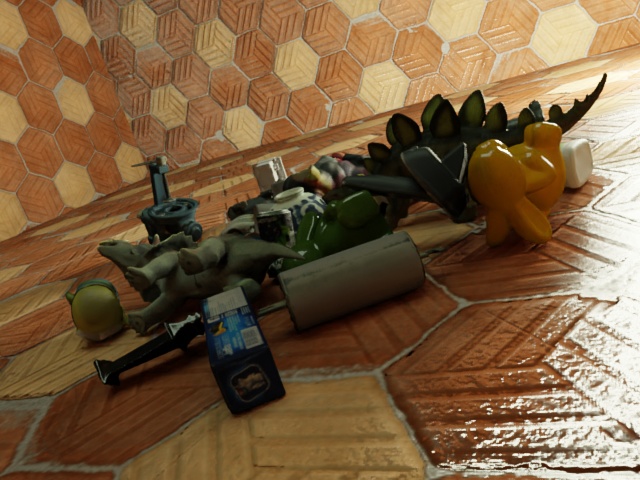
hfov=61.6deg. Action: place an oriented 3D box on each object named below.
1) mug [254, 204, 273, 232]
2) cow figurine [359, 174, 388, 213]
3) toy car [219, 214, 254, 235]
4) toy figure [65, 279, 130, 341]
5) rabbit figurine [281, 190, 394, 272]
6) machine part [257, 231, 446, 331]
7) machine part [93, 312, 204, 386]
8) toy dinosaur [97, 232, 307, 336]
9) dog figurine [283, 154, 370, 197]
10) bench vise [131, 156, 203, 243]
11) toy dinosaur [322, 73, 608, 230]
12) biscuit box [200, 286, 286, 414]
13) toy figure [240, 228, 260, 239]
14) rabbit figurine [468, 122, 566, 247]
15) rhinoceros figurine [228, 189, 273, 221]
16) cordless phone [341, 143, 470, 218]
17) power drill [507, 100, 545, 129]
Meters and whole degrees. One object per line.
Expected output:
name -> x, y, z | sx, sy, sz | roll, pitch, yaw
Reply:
mug -> -0.069, -0.035, 1.049 | 0.107, 0.080, 0.110 | -10, 12, -16
cow figurine -> 0.105, -0.082, 1.026 | 0.167, 0.098, 0.068 | -32, 32, 2
toy car -> -0.120, -0.037, 1.145 | 0.202, 0.056, 0.073 | -14, 17, 10
toy figure -> -0.369, 0.105, 0.877 | 0.082, 0.089, 0.180 | -30, 21, -14
rabbit figurine -> 0.011, 0.004, 0.780 | 0.170, 0.121, 0.159 | -33, 22, 0
machine part -> 0.038, 0.050, 0.663 | 0.243, 0.079, 0.079 | -20, 16, -6
machine part -> -0.207, 0.135, 0.671 | 0.139, 0.039, 0.084 | -27, -11, -14
toy dinosaur -> -0.167, 0.042, 0.825 | 0.405, 0.131, 0.192 | -7, 20, 23
dog figurine -> 0.032, -0.114, 1.089 | 0.192, 0.108, 0.219 | 0, 13, 14
bench vise -> -0.378, -0.092, 1.308 | 0.129, 0.240, 0.224 | -24, 33, -33
toy dinosaur -> 0.211, -0.132, 0.868 | 0.472, 0.198, 0.105 | -12, 20, 24
biscuit box -> -0.093, 0.115, 0.607 | 0.059, 0.062, 0.203 | -20, 17, -10
toy figure -> -0.125, 0.017, 0.976 | 0.064, 0.057, 0.154 | -15, 11, -12
rabbit figurine -> 0.245, -0.072, 0.709 | 0.122, 0.162, 0.173 | -3, 0, 38
rhinoceros figurine -> -0.125, -0.082, 1.288 | 0.190, 0.073, 0.112 | -26, 7, -21
cordless phone -> 0.110, -0.083, 0.740 | 0.184, 0.088, 0.146 | 6, 0, 19
power drill -> 0.315, -0.201, 1.020 | 0.207, 0.085, 0.232 | -10, 12, 16
